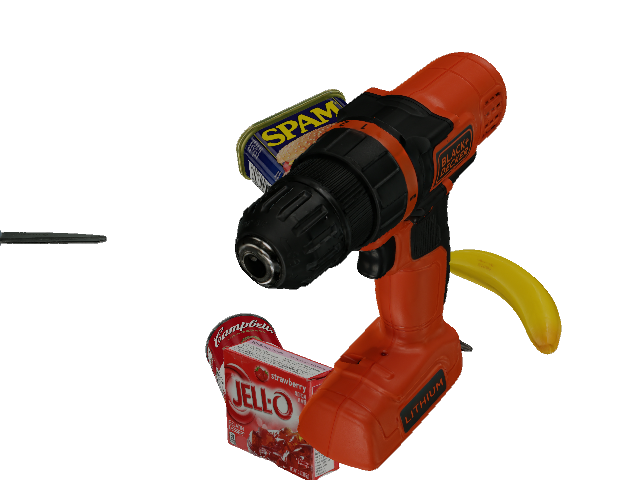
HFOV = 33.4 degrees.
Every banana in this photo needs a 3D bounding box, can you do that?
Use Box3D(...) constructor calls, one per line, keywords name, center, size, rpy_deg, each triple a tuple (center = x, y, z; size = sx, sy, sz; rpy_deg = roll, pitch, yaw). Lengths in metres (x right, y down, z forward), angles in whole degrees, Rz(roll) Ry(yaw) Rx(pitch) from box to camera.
Box3D(name="banana", center=(0.184, 0.053, 1.063), size=(0.069, 0.037, 0.198), rpy_deg=(-33, 37, -16))

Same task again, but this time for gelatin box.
Box3D(name="gelatin box", center=(-0.028, 0.113, 0.720), size=(0.030, 0.073, 0.089), rpy_deg=(-16, 22, -42))

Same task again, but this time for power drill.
Box3D(name="power drill", center=(0.026, 0.020, 0.515), size=(0.057, 0.188, 0.184), rpy_deg=(25, 43, 27))

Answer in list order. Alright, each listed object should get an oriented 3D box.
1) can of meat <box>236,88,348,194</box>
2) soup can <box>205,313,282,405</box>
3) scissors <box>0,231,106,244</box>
Box3D(name="can of meat", center=(0.000, -0.060, 0.827), size=(0.102, 0.057, 0.084), rpy_deg=(-27, 53, -20))
Box3D(name="soup can", center=(-0.059, 0.118, 0.946), size=(0.068, 0.068, 0.102), rpy_deg=(0, 24, -19))
Box3D(name="scissors", center=(-0.287, 0.004, 0.876), size=(0.202, 0.016, 0.096), rpy_deg=(7, 24, 6))
